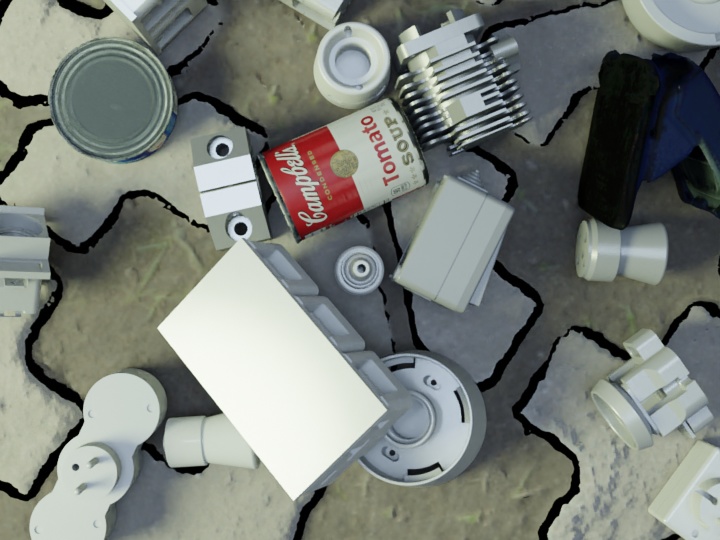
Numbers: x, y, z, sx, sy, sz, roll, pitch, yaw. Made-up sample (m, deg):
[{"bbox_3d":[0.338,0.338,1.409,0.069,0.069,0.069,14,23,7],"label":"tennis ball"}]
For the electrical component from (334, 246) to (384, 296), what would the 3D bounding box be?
[{"bbox_3d":[0.000,0.000,0.745,0.035,0.061,0.035,0,88,-2],"label":"electrical component"}]

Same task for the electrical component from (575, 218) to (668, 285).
[{"bbox_3d":[0.184,-0.013,0.759,0.055,0.045,0.045,4,90,-1],"label":"electrical component"}]

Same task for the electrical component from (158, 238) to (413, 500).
[{"bbox_3d":[-0.048,0.063,0.720,0.089,0.062,0.150,-46,73,15],"label":"electrical component"}]

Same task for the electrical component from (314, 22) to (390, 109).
[{"bbox_3d":[-0.005,-0.144,0.752,0.055,0.047,0.055,0,90,-2],"label":"electrical component"}]

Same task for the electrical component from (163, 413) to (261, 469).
[{"bbox_3d":[-0.104,0.119,0.753,0.065,0.044,0.044,-4,90,3],"label":"electrical component"}]

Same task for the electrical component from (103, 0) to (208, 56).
[{"bbox_3d":[-0.187,-0.240,0.717,0.060,0.105,0.186,-45,91,-1],"label":"electrical component"}]

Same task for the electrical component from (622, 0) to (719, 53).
[{"bbox_3d":[0.235,-0.205,0.753,0.108,0.060,0.108,0,90,-2],"label":"electrical component"}]

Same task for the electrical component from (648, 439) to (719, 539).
[{"bbox_3d":[0.247,0.162,0.745,0.047,0.077,0.065,37,89,-1],"label":"electrical component"}]

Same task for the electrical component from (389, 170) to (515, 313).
[{"bbox_3d":[0.069,-0.022,0.747,0.061,0.062,0.096,27,89,-2],"label":"electrical component"}]

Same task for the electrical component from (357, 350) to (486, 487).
[{"bbox_3d":[0.038,0.105,0.757,0.099,0.064,0.099,-1,83,10],"label":"electrical component"}]

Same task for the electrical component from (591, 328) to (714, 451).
[{"bbox_3d":[0.201,0.089,0.754,0.057,0.058,0.078,-36,92,-4],"label":"electrical component"}]

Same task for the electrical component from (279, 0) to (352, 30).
[{"bbox_3d":[-0.020,-0.223,0.750,0.056,0.050,0.089,31,89,-2],"label":"electrical component"}]

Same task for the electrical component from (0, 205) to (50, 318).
[{"bbox_3d":[-0.237,-0.006,0.732,0.042,0.081,0.063,2,119,-22],"label":"electrical component"}]

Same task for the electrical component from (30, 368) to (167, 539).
[{"bbox_3d":[-0.180,0.135,0.733,0.052,0.074,0.138,25,89,-2],"label":"electrical component"}]
